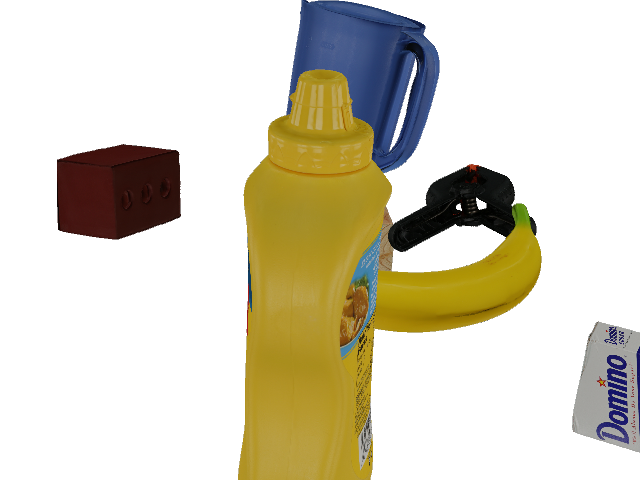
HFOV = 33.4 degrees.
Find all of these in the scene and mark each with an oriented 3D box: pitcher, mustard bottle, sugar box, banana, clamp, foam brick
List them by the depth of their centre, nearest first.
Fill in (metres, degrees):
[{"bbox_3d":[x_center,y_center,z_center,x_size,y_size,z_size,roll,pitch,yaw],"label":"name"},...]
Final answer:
[{"bbox_3d":[-0.003,0.025,0.440,0.058,0.192,0.096,8,25,10],"label":"mustard bottle"},{"bbox_3d":[0.078,0.027,0.683,0.197,0.037,0.070,-15,48,-35],"label":"banana"},{"bbox_3d":[-0.143,-0.036,0.762,0.051,0.053,0.078,10,18,27],"label":"foam brick"},{"bbox_3d":[0.299,0.135,0.864,0.176,0.093,0.048,13,25,20],"label":"sugar box"},{"bbox_3d":[0.138,-0.029,0.931,0.120,0.039,0.171,6,26,20],"label":"clamp"},{"bbox_3d":[0.030,-0.128,1.140,0.145,0.243,0.149,10,18,-6],"label":"pitcher"}]

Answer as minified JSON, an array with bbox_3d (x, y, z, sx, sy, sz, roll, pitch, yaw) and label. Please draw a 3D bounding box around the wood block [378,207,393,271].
[{"bbox_3d":[0.034,-0.025,1.403,0.090,0.090,0.206,-2,27,-6],"label":"wood block"}]
